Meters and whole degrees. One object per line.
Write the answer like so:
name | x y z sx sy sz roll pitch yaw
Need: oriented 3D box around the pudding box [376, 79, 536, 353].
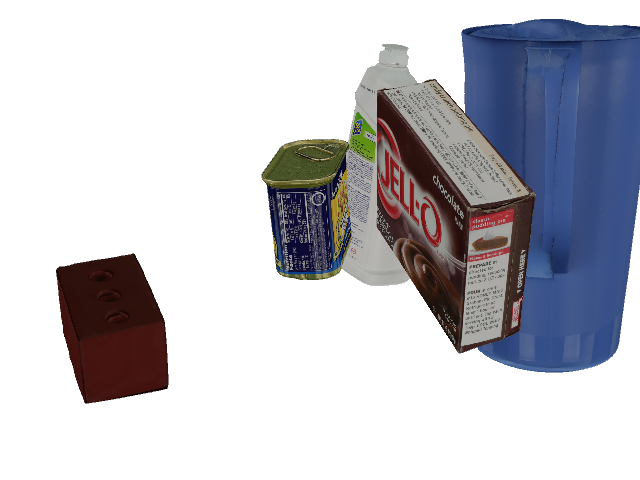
pudding box | 0.063 -0.015 0.536 0.039 0.090 0.113 -16 41 -15

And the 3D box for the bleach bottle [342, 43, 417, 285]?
bleach bottle | 0.068 -0.084 1.158 0.067 0.251 0.103 -5 24 -31

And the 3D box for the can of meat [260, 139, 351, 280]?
can of meat | -0.008 -0.026 0.849 0.057 0.084 0.102 -1 23 11

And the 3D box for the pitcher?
pitcher | 0.162 -0.032 0.754 0.149 0.243 0.145 -10 18 -28

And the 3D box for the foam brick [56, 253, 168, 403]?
foam brick | -0.129 0.054 0.658 0.053 0.051 0.078 -10 35 -20
